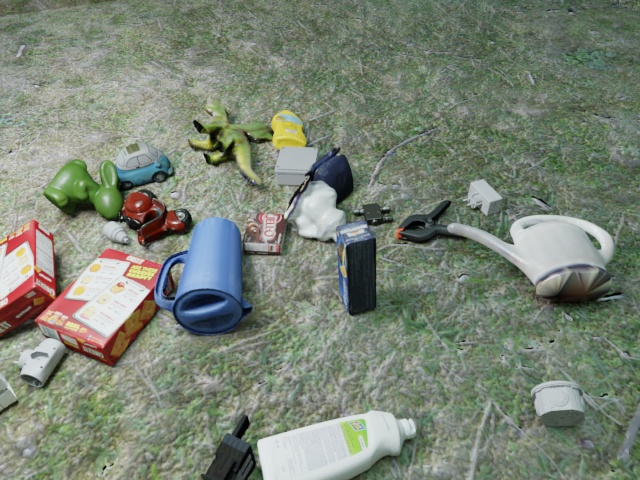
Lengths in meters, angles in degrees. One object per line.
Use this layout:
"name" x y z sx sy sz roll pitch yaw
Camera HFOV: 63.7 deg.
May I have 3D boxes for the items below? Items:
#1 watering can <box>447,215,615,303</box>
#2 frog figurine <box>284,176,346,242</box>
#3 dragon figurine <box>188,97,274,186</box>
"watering can" 0.461 0.031 1.092 0.348 0.101 0.230 -2 43 -1
"frog figurine" 0.004 -0.062 1.224 0.159 0.121 0.139 32 70 -12
"dragon figurine" -0.222 -0.293 1.479 0.246 0.119 0.415 -29 57 -37
